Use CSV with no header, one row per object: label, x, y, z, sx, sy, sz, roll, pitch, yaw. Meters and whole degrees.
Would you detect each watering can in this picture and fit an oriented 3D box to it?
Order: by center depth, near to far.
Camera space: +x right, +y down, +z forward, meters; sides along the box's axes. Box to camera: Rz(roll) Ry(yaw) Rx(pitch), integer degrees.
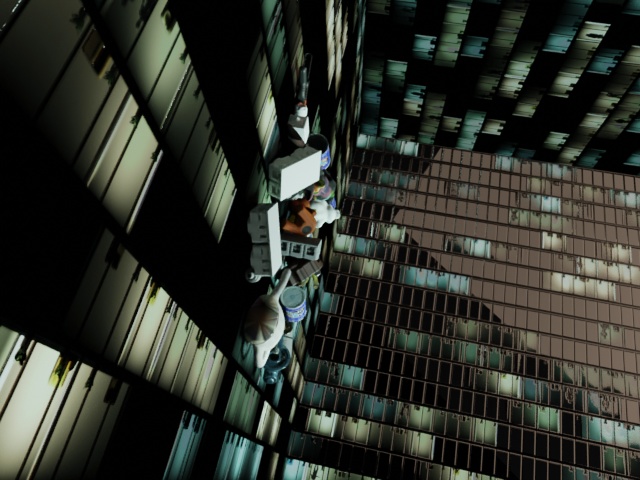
watering can,-0.161,0.230,1.655,0.220,0.104,0.353,80,21,-68

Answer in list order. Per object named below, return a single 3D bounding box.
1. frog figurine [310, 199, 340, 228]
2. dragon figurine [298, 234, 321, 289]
frog figurine,0.007,-0.116,2.312,0.120,0.159,0.140,84,18,-61
dragon figurine,-0.064,0.071,2.399,0.248,0.122,0.401,-101,-164,-58
